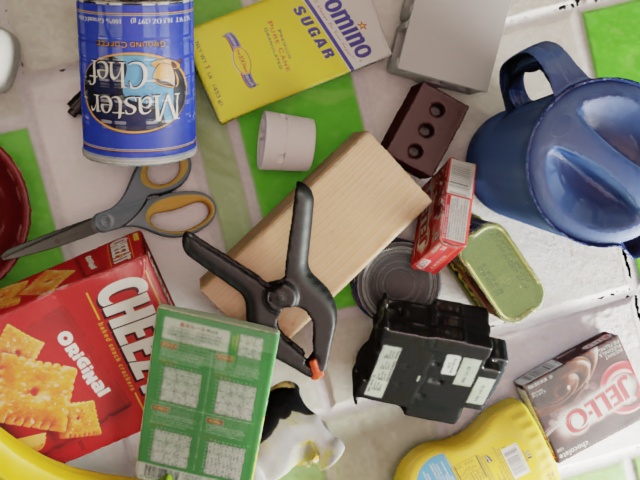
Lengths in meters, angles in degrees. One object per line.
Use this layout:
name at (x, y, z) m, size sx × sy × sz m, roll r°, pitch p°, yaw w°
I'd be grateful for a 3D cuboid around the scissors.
scissors at (-0.193, -0.036, 0.979) m, size 0.201 × 0.016 × 0.096 m, roll -4°, pitch 86°, yaw -24°

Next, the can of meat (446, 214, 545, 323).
can of meat at (0.163, 0.027, 1.020) m, size 0.057 × 0.084 × 0.102 m, roll -36°, pitch 98°, yaw -3°

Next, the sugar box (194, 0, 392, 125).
sugar box at (-0.030, -0.183, 0.999) m, size 0.176 × 0.048 × 0.093 m, roll -23°, pitch 97°, yaw -4°

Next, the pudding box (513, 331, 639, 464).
pudding box at (0.262, 0.156, 1.065) m, size 0.113 × 0.039 × 0.090 m, roll -26°, pitch 97°, yaw -5°

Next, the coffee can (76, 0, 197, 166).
coffee can at (-0.161, -0.145, 0.941) m, size 0.102 × 0.103 × 0.140 m, roll -1°, pitch 108°, yaw -7°

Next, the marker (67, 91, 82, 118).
marker at (-0.193, -0.162, 0.993) m, size 0.020 × 0.020 × 0.121 m, roll 40°, pitch 89°, yaw -9°

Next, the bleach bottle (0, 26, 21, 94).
bleach bottle at (-0.308, -0.161, 0.861) m, size 0.102 × 0.251 × 0.068 m, roll 12°, pitch 93°, yaw -8°

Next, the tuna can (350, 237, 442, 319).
tuna can at (0.074, 0.041, 1.035) m, size 0.086 × 0.034 × 0.086 m, roll -1°, pitch 94°, yaw -7°

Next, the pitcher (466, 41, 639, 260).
pitcher at (0.205, -0.077, 0.937) m, size 0.145 × 0.243 × 0.149 m, roll 17°, pitch 92°, yaw -8°

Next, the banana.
banana at (-0.232, 0.202, 0.938) m, size 0.197 × 0.037 × 0.070 m, roll 22°, pitch 109°, yaw -21°

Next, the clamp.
clamp at (-0.027, 0.037, 0.926) m, size 0.120 × 0.039 × 0.171 m, roll -31°, pitch 102°, yaw 12°

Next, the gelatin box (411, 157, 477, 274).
gelatin box at (0.114, -0.022, 0.993) m, size 0.030 × 0.073 × 0.089 m, roll 16°, pitch 66°, yaw -11°

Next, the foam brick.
foam brick at (0.097, -0.104, 1.018) m, size 0.053 × 0.051 × 0.078 m, roll 27°, pitch 91°, yaw -8°

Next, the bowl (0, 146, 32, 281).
bowl at (-0.341, -0.026, 0.966) m, size 0.162 × 0.055 × 0.162 m, roll -1°, pitch 94°, yaw -7°

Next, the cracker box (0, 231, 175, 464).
cracker box at (-0.227, 0.111, 0.962) m, size 0.213 × 0.072 × 0.164 m, roll -22°, pitch 115°, yaw -5°

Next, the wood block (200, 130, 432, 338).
wood block at (-0.006, 0.001, 0.994) m, size 0.206 × 0.090 × 0.091 m, roll -44°, pitch 98°, yaw -2°

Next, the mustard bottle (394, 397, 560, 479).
mustard bottle at (0.131, 0.238, 1.045) m, size 0.191 × 0.058 × 0.096 m, roll -27°, pitch 97°, yaw -5°
